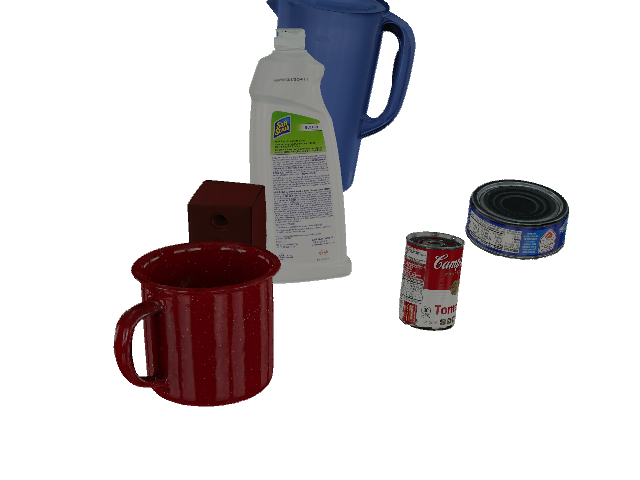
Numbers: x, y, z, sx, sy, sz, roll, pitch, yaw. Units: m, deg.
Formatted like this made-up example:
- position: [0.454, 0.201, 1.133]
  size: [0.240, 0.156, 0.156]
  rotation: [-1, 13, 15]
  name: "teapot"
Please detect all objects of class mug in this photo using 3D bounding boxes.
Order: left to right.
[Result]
- position: [-0.079, 0.056, 0.670]
  size: [0.093, 0.081, 0.117]
  rotation: [15, 24, 39]
  name: "mug"

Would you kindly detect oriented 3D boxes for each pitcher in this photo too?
- position: [0.012, -0.179, 1.298]
  size: [0.144, 0.243, 0.149]
  rotation: [-5, 28, -25]
  name: "pitcher"

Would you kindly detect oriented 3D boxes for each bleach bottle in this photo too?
- position: [-0.021, -0.086, 1.078]
  size: [0.102, 0.251, 0.068]
  rotation: [-6, 15, -19]
  name: "bleach bottle"

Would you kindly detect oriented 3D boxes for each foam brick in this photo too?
- position: [-0.074, -0.003, 0.865]
  size: [0.053, 0.078, 0.051]
  rotation: [4, 23, 10]
  name: "foam brick"

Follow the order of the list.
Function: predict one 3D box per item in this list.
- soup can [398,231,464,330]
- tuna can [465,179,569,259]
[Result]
- position: [0.129, 0.047, 1.250]
  size: [0.068, 0.102, 0.068]
  rotation: [4, 15, -1]
  name: "soup can"
- position: [0.169, -0.020, 0.917]
  size: [0.086, 0.034, 0.086]
  rotation: [2, 30, -1]
  name: "tuna can"
